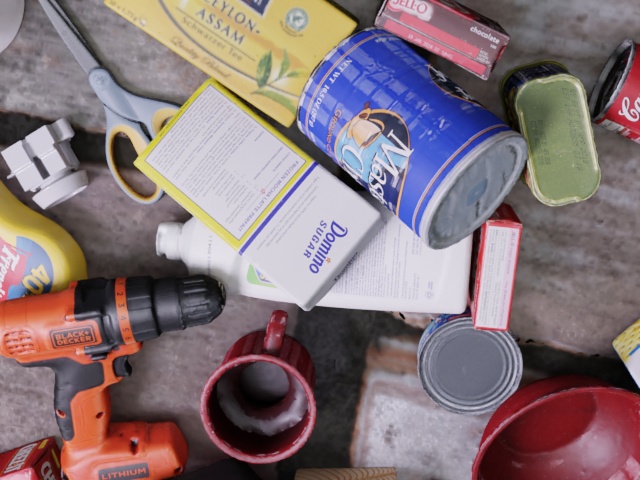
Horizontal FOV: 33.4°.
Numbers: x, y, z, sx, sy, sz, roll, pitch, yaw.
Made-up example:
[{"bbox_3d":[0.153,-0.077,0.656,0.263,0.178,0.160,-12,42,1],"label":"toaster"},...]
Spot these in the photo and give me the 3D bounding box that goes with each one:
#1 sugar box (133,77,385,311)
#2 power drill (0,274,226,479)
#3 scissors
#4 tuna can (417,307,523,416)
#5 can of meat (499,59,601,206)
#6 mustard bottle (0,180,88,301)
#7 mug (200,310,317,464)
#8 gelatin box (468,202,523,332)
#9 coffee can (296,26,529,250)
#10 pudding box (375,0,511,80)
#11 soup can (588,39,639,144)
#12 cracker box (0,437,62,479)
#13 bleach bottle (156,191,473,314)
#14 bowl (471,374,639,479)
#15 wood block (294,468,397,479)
[{"bbox_3d":[-0.046,-0.036,0.814,0.176,0.048,0.093,41,88,12],"label":"sugar box"},{"bbox_3d":[-0.158,0.113,0.868,0.184,0.057,0.188,-7,121,-1],"label":"power drill"},{"bbox_3d":[-0.155,-0.128,0.858,0.096,0.016,0.202,-17,102,6],"label":"scissors"},{"bbox_3d":[0.123,0.100,0.885,0.086,0.033,0.086,1,104,4],"label":"tuna can"},{"bbox_3d":[0.175,-0.081,0.810,0.057,0.084,0.102,-13,103,7],"label":"can of meat"},{"bbox_3d":[-0.251,0.016,0.877,0.191,0.058,0.096,40,116,-7],"label":"mustard bottle"},{"bbox_3d":[-0.044,0.113,0.876,0.093,0.081,0.117,10,105,1],"label":"mug"},{"bbox_3d":[0.136,0.019,0.844,0.030,0.073,0.089,5,104,3],"label":"gelatin box"},{"bbox_3d":[0.066,-0.076,0.781,0.140,0.102,0.103,44,105,25],"label":"coffee can"},{"bbox_3d":[0.088,-0.158,0.782,0.090,0.113,0.039,26,105,-3],"label":"pudding box"},{"bbox_3d":[0.264,-0.100,0.808,0.102,0.068,0.068,24,104,-3],"label":"soup can"},{"bbox_3d":[-0.309,0.289,0.944,0.214,0.072,0.164,-19,103,8],"label":"cracker box"},{"bbox_3d":[-0.006,0.001,0.856,0.251,0.068,0.102,5,98,6],"label":"bleach bottle"},{"bbox_3d":[0.194,0.163,0.869,0.162,0.055,0.162,-5,126,-8],"label":"bowl"},{"bbox_3d":[0.023,0.310,0.917,0.091,0.090,0.206,-1,103,4],"label":"wood block"}]
